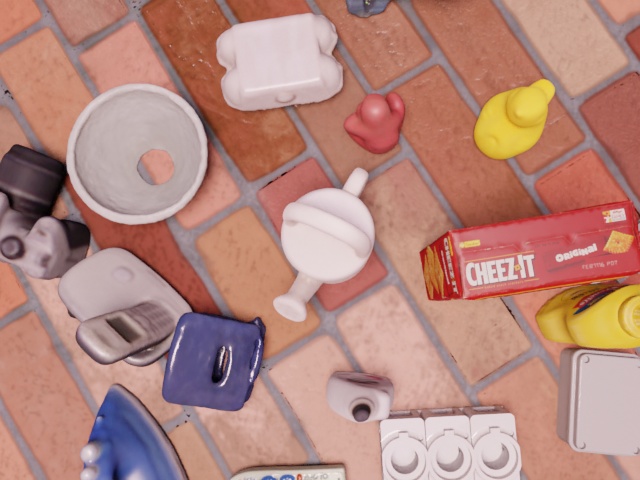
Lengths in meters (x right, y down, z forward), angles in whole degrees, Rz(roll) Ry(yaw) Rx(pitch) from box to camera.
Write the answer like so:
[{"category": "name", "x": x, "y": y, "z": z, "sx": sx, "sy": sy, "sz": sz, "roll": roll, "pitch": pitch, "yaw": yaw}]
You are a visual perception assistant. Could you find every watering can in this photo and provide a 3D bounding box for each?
[{"category": "watering can", "x": 0.008, "y": 0.003, "z": 0.616, "sx": 0.101, "sy": 0.194, "sz": 0.173, "roll": 5, "pitch": 85, "yaw": 3}]

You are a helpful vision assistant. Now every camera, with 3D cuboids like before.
[{"category": "camera", "x": -0.350, "y": -0.037, "z": 0.680, "sx": 0.143, "sy": 0.101, "sz": 0.137, "roll": 22, "pitch": 86, "yaw": 4}]

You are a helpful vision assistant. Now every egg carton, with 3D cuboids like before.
[{"category": "egg carton", "x": -0.049, "y": -0.215, "z": 0.700, "sx": 0.150, "sy": 0.069, "sz": 0.107, "roll": -9, "pitch": 84, "yaw": 1}]

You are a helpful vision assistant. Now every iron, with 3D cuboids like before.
[{"category": "iron", "x": -0.218, "y": 0.294, "z": 0.625, "sx": 0.118, "sy": 0.141, "sz": 0.258, "roll": -18, "pitch": 84, "yaw": 1}]

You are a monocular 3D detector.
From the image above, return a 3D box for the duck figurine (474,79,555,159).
[{"category": "duck figurine", "x": 0.233, "y": -0.147, "z": 0.676, "sx": 0.104, "sy": 0.086, "sz": 0.077, "roll": -44, "pitch": 85, "yaw": -2}]

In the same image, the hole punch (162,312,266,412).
[{"category": "hole punch", "x": -0.119, "y": 0.138, "z": 0.660, "sx": 0.101, "sy": 0.091, "sz": 0.109, "roll": 12, "pitch": 85, "yaw": 3}]

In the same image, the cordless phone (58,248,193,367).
[{"category": "cordless phone", "x": -0.228, "y": 0.074, "z": 0.623, "sx": 0.147, "sy": 0.185, "sz": 0.094, "roll": 38, "pitch": 87, "yaw": 5}]

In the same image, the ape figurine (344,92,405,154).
[{"category": "ape figurine", "x": 0.066, "y": -0.145, "z": 0.679, "sx": 0.078, "sy": 0.092, "sz": 0.076, "roll": -9, "pitch": 84, "yaw": 2}]

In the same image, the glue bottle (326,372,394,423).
[{"category": "glue bottle", "x": 0.044, "y": 0.171, "z": 0.610, "sx": 0.078, "sy": 0.173, "sz": 0.037, "roll": 3, "pitch": 85, "yaw": 3}]

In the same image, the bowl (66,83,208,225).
[{"category": "bowl", "x": -0.210, "y": -0.098, "z": 0.693, "sx": 0.167, "sy": 0.075, "sz": 0.167, "roll": 0, "pitch": 85, "yaw": 2}]

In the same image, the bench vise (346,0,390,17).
[{"category": "bench vise", "x": 0.103, "y": -0.324, "z": 0.629, "sx": 0.207, "sy": 0.220, "sz": 0.121, "roll": -25, "pitch": 84, "yaw": 0}]
